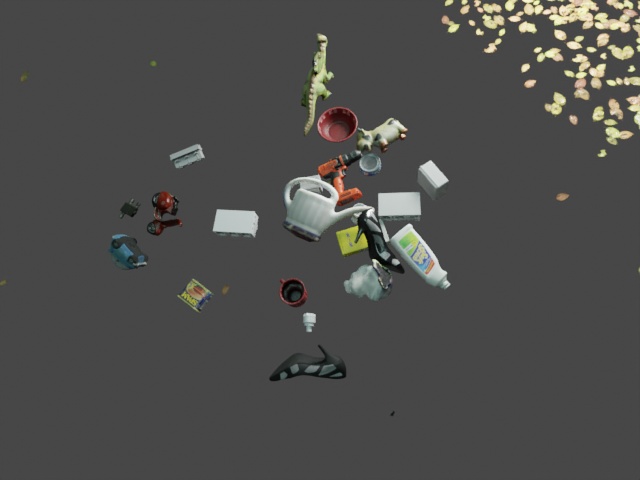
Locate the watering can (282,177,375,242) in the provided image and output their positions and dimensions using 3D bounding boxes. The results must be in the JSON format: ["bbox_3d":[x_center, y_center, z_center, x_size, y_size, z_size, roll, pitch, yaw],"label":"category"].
[{"bbox_3d":[0.006,-0.094,1.875,0.349,0.103,0.224,24,91,17],"label":"watering can"}]

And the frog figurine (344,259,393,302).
[{"bbox_3d":[0.169,0.155,1.790,0.157,0.123,0.139,-38,72,33],"label":"frog figurine"}]

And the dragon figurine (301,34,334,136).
[{"bbox_3d":[-0.024,-0.643,2.056,0.122,0.238,0.418,7,68,7],"label":"dragon figurine"}]
